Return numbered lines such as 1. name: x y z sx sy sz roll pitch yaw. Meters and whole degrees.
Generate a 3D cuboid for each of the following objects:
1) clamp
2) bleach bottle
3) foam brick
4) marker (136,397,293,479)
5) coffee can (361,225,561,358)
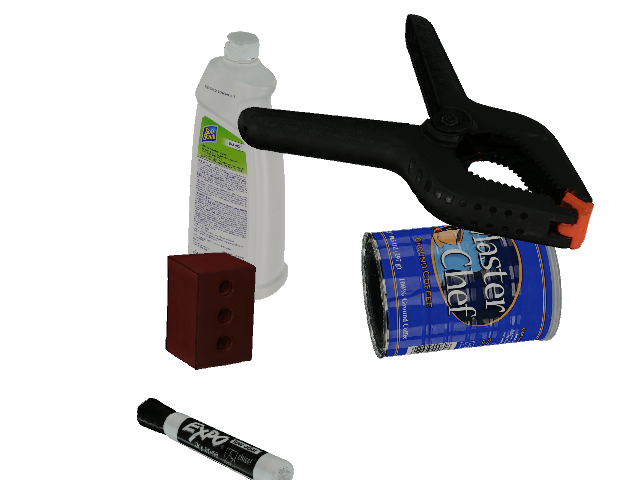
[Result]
1. clamp: 0.064 -0.056 0.635 0.164 0.036 0.210 -29 53 -25
2. bleach bottle: -0.074 -0.072 1.014 0.103 0.251 0.068 19 33 20
3. foam brick: -0.086 0.052 0.826 0.052 0.078 0.051 -6 15 -34
4. marker: -0.067 0.120 0.639 0.121 0.020 0.020 16 10 38
5. coffee can: 0.110 0.037 0.862 0.140 0.103 0.103 -6 1 -5
